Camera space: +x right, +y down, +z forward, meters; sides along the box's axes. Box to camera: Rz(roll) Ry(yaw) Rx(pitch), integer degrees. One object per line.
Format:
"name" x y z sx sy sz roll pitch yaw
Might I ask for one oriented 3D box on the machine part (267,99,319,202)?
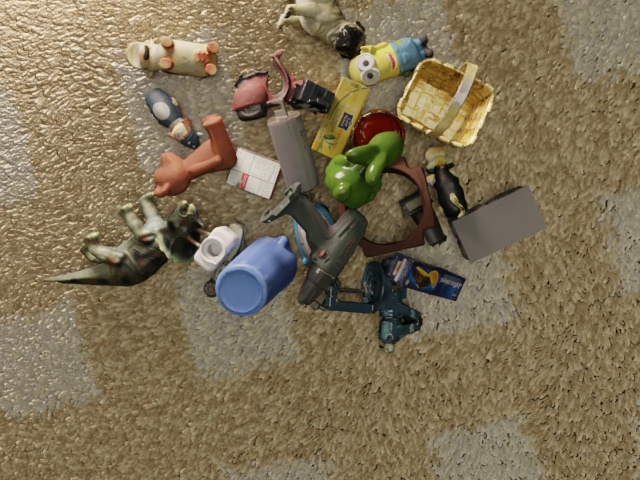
"machine part" -0.056 -0.191 1.183 0.079 0.079 0.242 -14 116 2

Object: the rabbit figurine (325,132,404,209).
"rabbit figurine" 0.090 -0.154 1.076 0.121 0.159 0.170 47 107 4

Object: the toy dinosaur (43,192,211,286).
"toy dinosaur" -0.421 0.031 1.227 0.405 0.131 0.192 -38 95 11

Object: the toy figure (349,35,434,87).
"toy figure" 0.153 -0.388 1.179 0.180 0.089 0.082 -23 82 -5

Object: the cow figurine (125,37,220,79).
"cow figurine" -0.322 -0.397 1.172 0.195 0.127 0.085 0 99 -14

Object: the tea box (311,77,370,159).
"tea box" 0.044 -0.263 1.187 0.068 0.098 0.169 23 99 -2

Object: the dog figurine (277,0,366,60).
"dog figurine" 0.022 -0.502 1.166 0.190 0.121 0.172 15 101 -16

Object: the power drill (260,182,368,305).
"power drill" -0.025 -0.001 1.122 0.207 0.086 0.232 42 91 -11

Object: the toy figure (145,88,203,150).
"toy figure" -0.331 -0.267 1.212 0.064 0.058 0.154 -32 100 43

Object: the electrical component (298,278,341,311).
"electrical component" 0.004 0.122 1.267 0.078 0.045 0.102 28 95 25

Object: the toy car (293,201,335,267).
"toy car" -0.003 -0.004 1.220 0.109 0.103 0.161 -19 99 2

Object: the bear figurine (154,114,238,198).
"bear figurine" -0.284 -0.178 1.163 0.196 0.120 0.131 -21 110 -5

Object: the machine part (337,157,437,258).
"machine part" 0.147 -0.072 1.196 0.201 0.087 0.201 -13 85 12

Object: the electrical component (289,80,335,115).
"electrical component" -0.011 -0.299 1.125 0.075 0.119 0.047 20 90 -21

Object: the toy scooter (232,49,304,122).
"toy scooter" -0.114 -0.343 1.187 0.184 0.075 0.135 -15 100 -5

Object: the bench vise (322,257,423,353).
"bench vise" 0.110 0.143 1.219 0.240 0.129 0.223 7 90 -18

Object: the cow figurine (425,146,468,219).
"cow figurine" 0.280 -0.129 1.203 0.068 0.098 0.167 -22 97 10

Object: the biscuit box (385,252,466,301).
"biscuit box" 0.238 0.084 1.198 0.202 0.059 0.062 17 98 -40

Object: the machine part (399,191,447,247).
"machine part" 0.244 -0.048 1.245 0.084 0.039 0.139 -33 94 -3

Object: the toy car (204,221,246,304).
"toy car" -0.219 0.054 1.242 0.056 0.073 0.201 18 97 -1
